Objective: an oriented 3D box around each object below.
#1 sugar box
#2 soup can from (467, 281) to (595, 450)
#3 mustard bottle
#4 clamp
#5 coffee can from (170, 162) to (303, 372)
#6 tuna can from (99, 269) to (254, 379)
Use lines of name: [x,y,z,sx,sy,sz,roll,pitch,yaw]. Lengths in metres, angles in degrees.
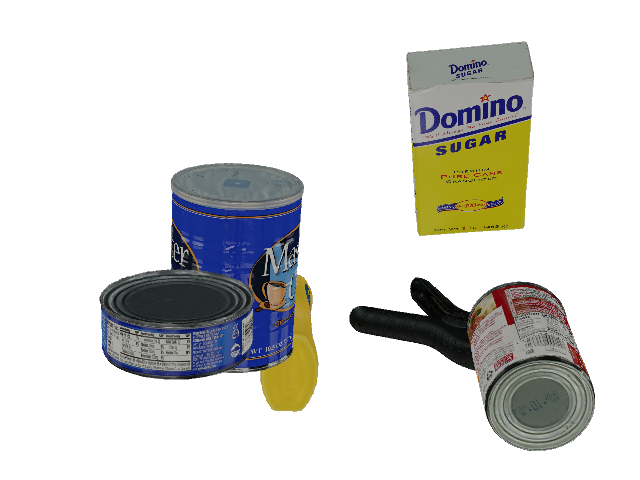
sugar box: [0.118,-0.075,0.850,0.093,0.048,0.176,-5,-36,5]
soup can: [0.133,0.078,0.684,0.068,0.068,0.102,0,24,2]
mustard bottle: [-0.035,0.090,1.139,0.058,0.096,0.191,0,27,-3]
clamp: [0.126,0.080,0.998,0.172,0.039,0.120,20,32,23]
coffee can: [-0.068,0.019,0.847,0.103,0.140,0.103,3,20,-1]
tuna can: [-0.080,0.046,0.600,0.086,0.034,0.086,2,18,-1]
